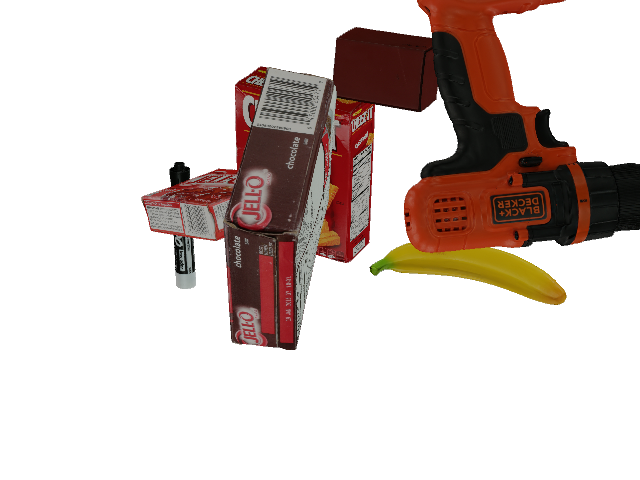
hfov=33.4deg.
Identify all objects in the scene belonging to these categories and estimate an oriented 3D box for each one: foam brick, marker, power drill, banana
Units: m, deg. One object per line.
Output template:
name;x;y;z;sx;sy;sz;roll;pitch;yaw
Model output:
foam brick;0.054;-0.141;0.877;0.078;0.051;0.052;13;24;19
marker;-0.127;-0.014;0.985;0.020;0.121;0.020;-1;22;0
power drill;0.137;-0.089;0.675;0.184;0.187;0.057;-6;-2;-6
banana;0.153;0.031;1.098;0.198;0.037;0.069;7;43;12

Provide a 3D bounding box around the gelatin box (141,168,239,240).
gelatin box;-0.074;-0.028;0.766;0.073;0.030;0.089;-24;20;-36

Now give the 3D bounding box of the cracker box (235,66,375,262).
cracker box;-0.022;-0.092;1.328;0.164;0.214;0.072;17;36;24

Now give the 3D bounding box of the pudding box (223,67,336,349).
pudding box;-0.019;-0.016;0.534;0.039;0.113;0.090;9;-41;5
